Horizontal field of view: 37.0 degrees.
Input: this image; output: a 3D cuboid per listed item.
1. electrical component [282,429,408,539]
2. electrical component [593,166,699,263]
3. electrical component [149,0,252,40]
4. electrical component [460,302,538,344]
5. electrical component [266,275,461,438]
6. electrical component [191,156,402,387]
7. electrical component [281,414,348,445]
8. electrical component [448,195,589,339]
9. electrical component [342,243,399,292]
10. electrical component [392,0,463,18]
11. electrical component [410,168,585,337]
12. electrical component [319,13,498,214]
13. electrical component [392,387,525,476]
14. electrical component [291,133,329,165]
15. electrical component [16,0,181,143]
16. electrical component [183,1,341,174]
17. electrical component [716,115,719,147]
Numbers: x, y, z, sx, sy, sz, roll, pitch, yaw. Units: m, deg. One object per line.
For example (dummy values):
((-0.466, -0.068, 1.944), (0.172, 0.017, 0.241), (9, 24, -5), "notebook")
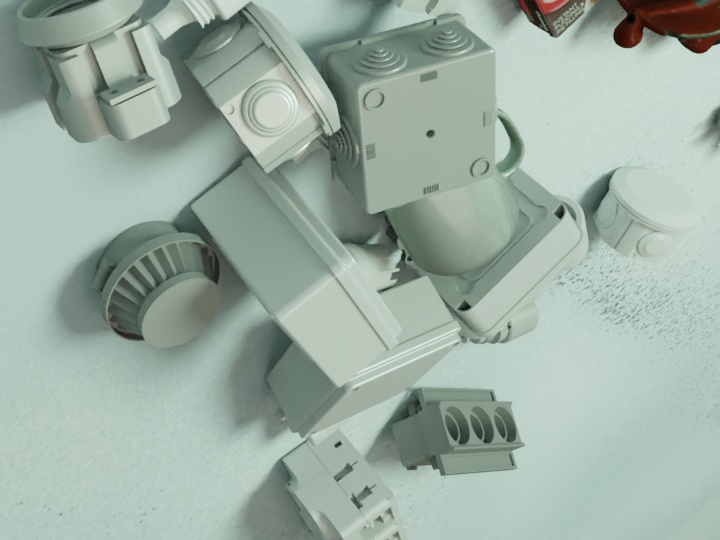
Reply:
((-0.011, 0.213, 0.932), (0.062, 0.089, 0.150), (-34, 146, -14), "electrical component")
((0.245, -0.048, 0.925), (0.080, 0.080, 0.051), (-14, 142, -38), "electrical component")
((-0.076, -0.136, 0.525), (0.061, 0.035, 0.035), (-39, 147, -2), "electrical component")
((0.118, 0.045, 0.927), (0.078, 0.040, 0.040), (-21, 141, -31), "electrical component")
((0.001, 0.063, 0.780), (0.109, 0.056, 0.108), (-21, 163, -31), "electrical component")
((-0.037, 0.002, 0.652), (0.056, 0.108, 0.108), (-39, 147, -3), "electrical component")
((-0.022, 0.103, 0.843), (0.078, 0.040, 0.040), (-36, 146, -12), "electrical component")
((0.130, 0.006, 0.885), (0.138, 0.052, 0.073), (-39, 147, -7), "electrical component")
((0.000, 0.000, 0.753), (0.046, 0.040, 0.040), (-9, 133, -49), "electrical component")
((0.041, -0.175, 0.596), (0.066, 0.048, 0.055), (-2, 136, -46), "electrical component")
((0.104, -0.014, 0.812), (0.113, 0.078, 0.057), (-45, 144, 1), "electrical component")
((0.030, -0.087, 0.607), (0.100, 0.048, 0.099), (-18, 130, -16), "electrical component")
((0.089, 0.151, 0.988), (0.063, 0.078, 0.121), (-28, 158, 33), "electrical component")
((-0.019, -0.088, 0.639), (0.061, 0.035, 0.035), (-44, 147, 4), "electrical component")
((-0.120, -0.098, 0.488), (0.058, 0.078, 0.057), (-30, 125, -19), "electrical component")
((-0.050, -0.094, 0.558), (0.051, 0.080, 0.080), (-37, 147, -2), "electrical component")
((0.350, -0.135, 0.968), (0.077, 0.047, 0.065), (-31, 146, -19), "electrical component")
